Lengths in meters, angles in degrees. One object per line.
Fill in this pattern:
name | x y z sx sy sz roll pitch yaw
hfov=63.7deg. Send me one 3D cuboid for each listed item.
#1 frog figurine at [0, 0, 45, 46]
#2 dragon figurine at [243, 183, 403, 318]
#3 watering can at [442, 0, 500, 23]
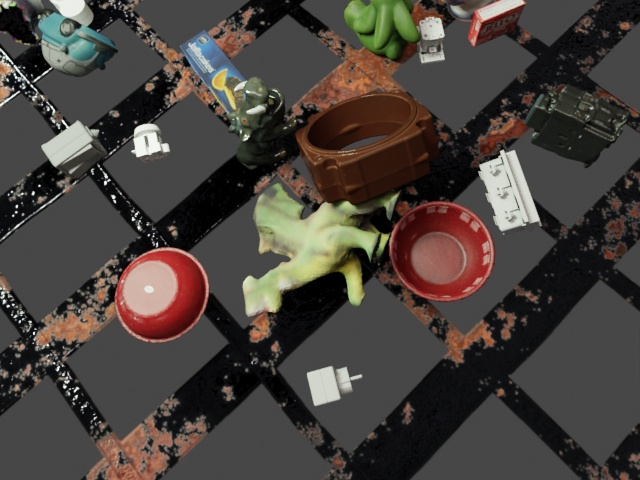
frog figurine | -0.640 -0.488 1.043 0.138 0.120 0.162 -11 57 -33
dragon figurine | 0.003 -0.042 0.843 0.243 0.119 0.418 16 61 18
watering can | 0.287 -0.548 0.921 0.104 0.220 0.352 18 73 29
